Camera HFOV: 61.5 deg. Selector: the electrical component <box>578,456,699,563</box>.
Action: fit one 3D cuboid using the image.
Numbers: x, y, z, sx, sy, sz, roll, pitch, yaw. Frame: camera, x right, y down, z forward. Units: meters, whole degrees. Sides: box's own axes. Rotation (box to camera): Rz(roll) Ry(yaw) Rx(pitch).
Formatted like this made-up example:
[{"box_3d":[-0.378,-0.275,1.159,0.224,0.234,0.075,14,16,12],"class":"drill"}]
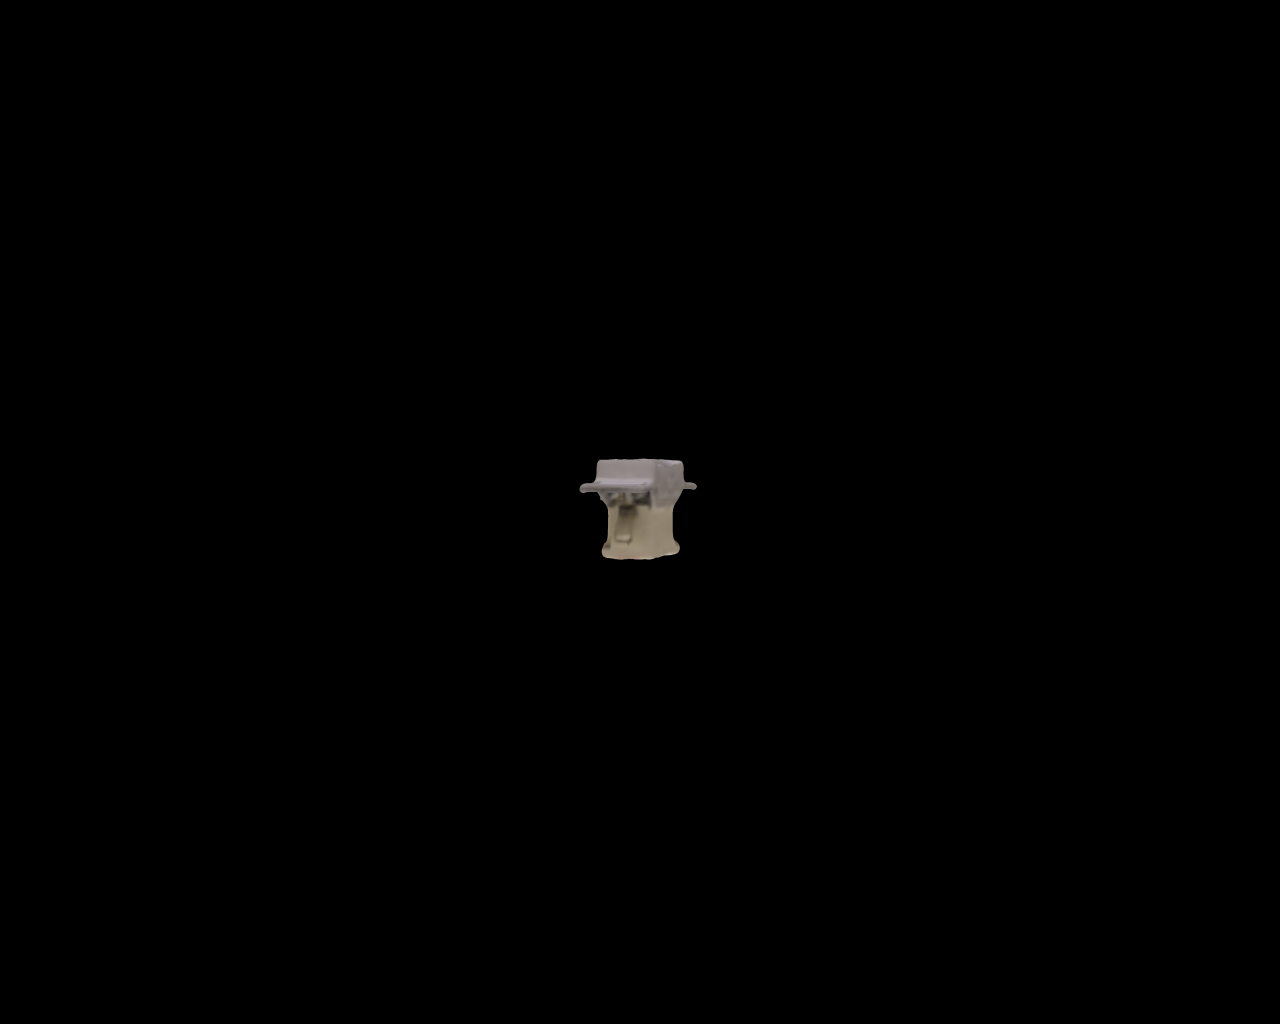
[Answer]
[{"box_3d":[0.001,-0.003,0.650,0.042,0.063,0.081,1,3,28],"class":"electrical component"}]
